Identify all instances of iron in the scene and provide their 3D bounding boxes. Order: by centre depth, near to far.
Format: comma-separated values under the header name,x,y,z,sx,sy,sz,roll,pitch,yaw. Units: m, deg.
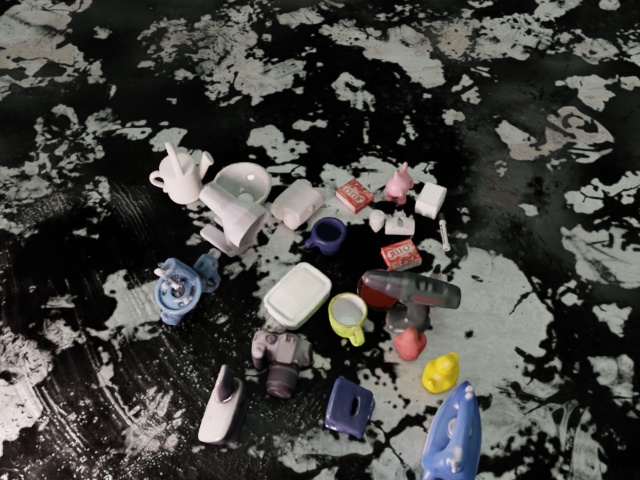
name,x,y,z,sx,sy,sz,roll,pitch,yaw
iron,0.301,0.399,1.229,0.118,0.141,0.258,15,58,11

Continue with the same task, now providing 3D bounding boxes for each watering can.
name,x,y,z,sx,sy,sz,roll,pitch,yaw
watering can,-0.388,-0.202,1.606,0.173,0.194,0.100,-37,63,-21

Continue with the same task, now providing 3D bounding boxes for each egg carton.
name,x,y,z,sx,sy,sz,roll,pitch,yaw
egg carton,-0.060,-0.102,1.609,0.107,0.069,0.150,34,64,21

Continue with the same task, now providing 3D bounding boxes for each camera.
name,x,y,z,sx,sy,sz,roll,pitch,yaw
camera,-0.097,0.288,1.334,0.143,0.101,0.137,9,57,7

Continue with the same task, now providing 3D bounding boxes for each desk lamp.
name,x,y,z,sx,sy,sz,roll,pitch,yaw
desk lamp,-0.230,-0.048,1.490,0.202,0.214,0.118,32,63,20

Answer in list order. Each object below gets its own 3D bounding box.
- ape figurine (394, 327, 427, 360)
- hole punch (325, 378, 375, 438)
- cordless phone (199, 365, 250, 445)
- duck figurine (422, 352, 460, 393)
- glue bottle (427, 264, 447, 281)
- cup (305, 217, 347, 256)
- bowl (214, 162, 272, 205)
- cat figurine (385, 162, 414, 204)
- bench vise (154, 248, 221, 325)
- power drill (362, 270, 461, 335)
name,x,y,z,sx,sy,sz,roll,pitch,yaw
ape figurine,0.216,0.239,1.366,0.077,0.092,0.076,13,58,10
hole punch,0.069,0.373,1.281,0.101,0.091,0.109,13,58,10
cordless phone,-0.218,0.356,1.241,0.094,0.185,0.147,8,57,7
duck figurine,0.285,0.301,1.327,0.105,0.086,0.077,-38,63,-21
glue bottle,0.279,0.107,1.403,0.078,0.173,0.037,-1,57,1
cup,0.014,0.005,1.522,0.118,0.095,0.091,-28,60,-16
bowl,-0.217,-0.138,1.632,0.167,0.075,0.167,0,57,1
cat figurine,0.225,-0.163,1.615,0.067,0.118,0.128,17,59,12
bench vise,-0.335,0.083,1.402,0.121,0.220,0.207,14,58,11
power drill,0.210,0.145,1.358,0.229,0.208,0.075,5,57,4
